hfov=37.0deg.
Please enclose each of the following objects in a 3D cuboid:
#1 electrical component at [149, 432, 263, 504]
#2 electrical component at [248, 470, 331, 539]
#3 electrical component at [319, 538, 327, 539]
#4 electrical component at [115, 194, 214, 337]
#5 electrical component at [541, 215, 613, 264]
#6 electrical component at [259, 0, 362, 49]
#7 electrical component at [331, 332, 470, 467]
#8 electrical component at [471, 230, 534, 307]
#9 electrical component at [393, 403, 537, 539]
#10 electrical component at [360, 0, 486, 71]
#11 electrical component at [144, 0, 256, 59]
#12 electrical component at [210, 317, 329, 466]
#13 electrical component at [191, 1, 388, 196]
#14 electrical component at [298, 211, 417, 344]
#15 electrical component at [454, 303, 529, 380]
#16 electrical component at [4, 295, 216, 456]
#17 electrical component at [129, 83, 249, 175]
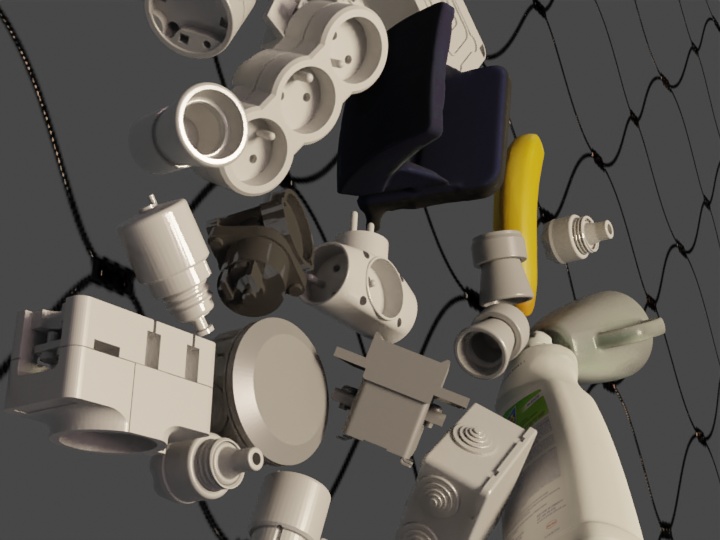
[{"bbox_3d":[-0.076,0.099,0.545,0.035,0.061,0.035,26,57,-49],"label":"electrical component"},{"bbox_3d":[-0.043,0.148,0.594,0.040,0.040,0.078,49,42,-34],"label":"electrical component"},{"bbox_3d":[-0.029,0.182,0.606,0.061,0.035,0.035,-47,116,-50],"label":"electrical component"},{"bbox_3d":[-0.098,-0.001,0.569,0.040,0.040,0.078,-39,110,-54],"label":"electrical component"},{"bbox_3d":[0.203,-0.031,1.000,0.043,0.062,0.043,25,58,-49],"label":"electrical component"},{"bbox_3d":[-0.024,-0.154,0.714,0.081,0.064,0.042,49,41,-34],"label":"electrical component"},{"bbox_3d":[0.022,0.079,0.650,0.121,0.079,0.063,62,50,-81],"label":"electrical component"},{"bbox_3d":[0.115,-0.001,0.876,0.045,0.045,0.055,9,70,-54],"label":"electrical component"},{"bbox_3d":[0.068,0.147,0.713,0.100,0.048,0.099,-35,147,-55],"label":"electrical component"},{"bbox_3d":[0.041,-0.191,0.828,0.113,0.057,0.078,61,36,-21],"label":"electrical component"},{"bbox_3d":[-0.091,-0.159,0.628,0.055,0.055,0.047,57,34,-25],"label":"electrical component"},{"bbox_3d":[-0.058,0.069,0.592,0.080,0.051,0.080,26,58,-49],"label":"electrical component"},{"bbox_3d":[-0.052,-0.107,0.646,0.138,0.074,0.052,-49,130,-16],"label":"electrical component"},{"bbox_3d":[0.000,0.000,0.708,0.077,0.044,0.079,33,52,-46],"label":"electrical component"},{"bbox_3d":[0.104,0.054,0.838,0.055,0.045,0.045,-35,107,-55],"label":"electrical component"},{"bbox_3d":[-0.117,0.055,0.512,0.089,0.050,0.055,27,56,-48],"label":"electrical component"},{"bbox_3d":[-0.095,-0.072,0.577,0.044,0.065,0.044,4,83,-39],"label":"electrical component"}]
